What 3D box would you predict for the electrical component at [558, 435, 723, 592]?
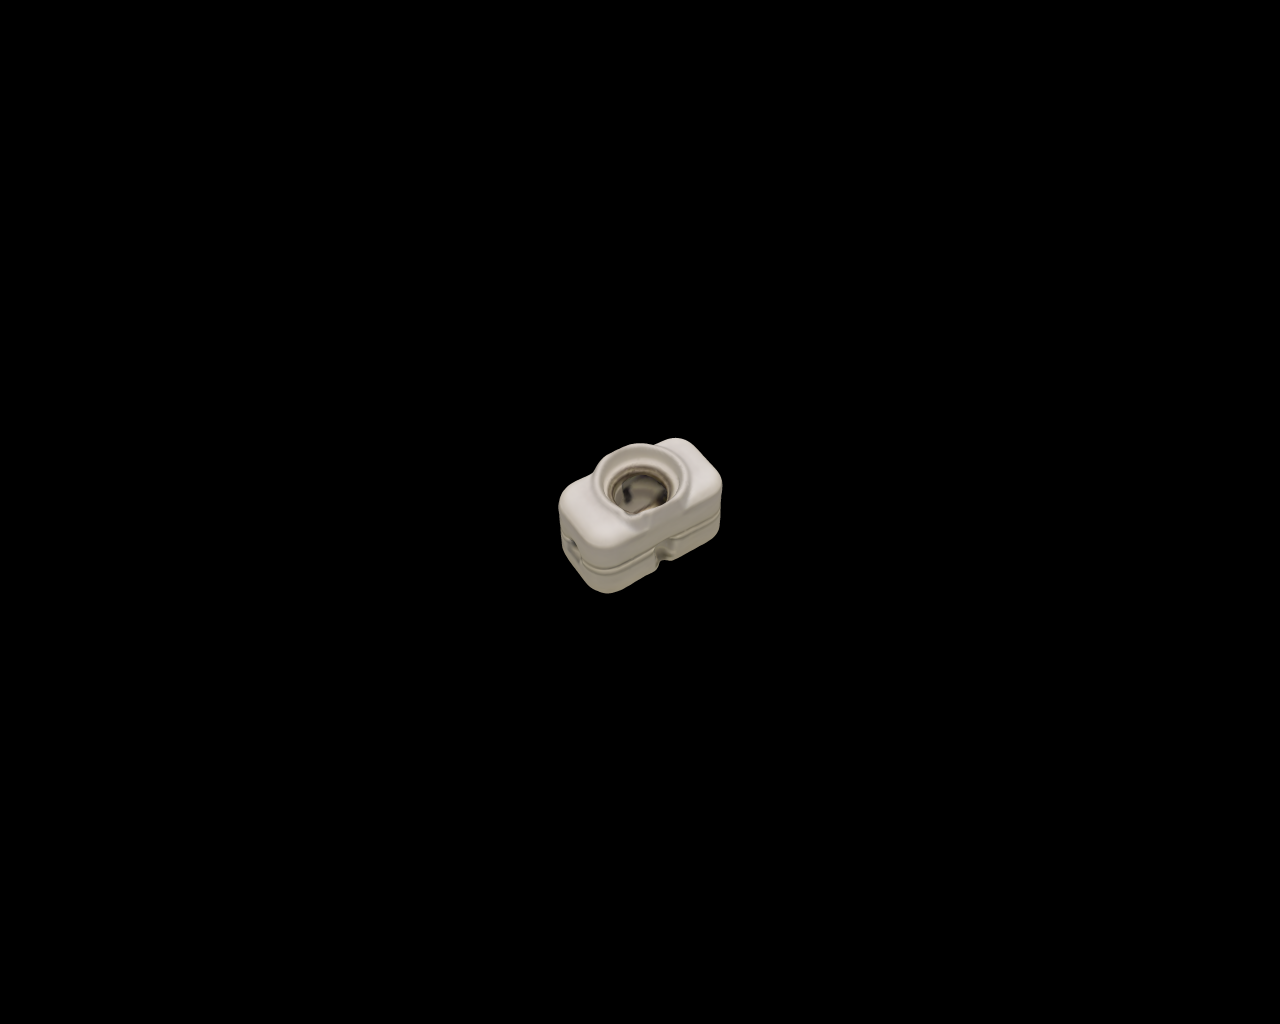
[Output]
[{"bbox_3d":[0.001,-0.003,0.650,0.095,0.054,0.059,-27,-33,-19],"label":"electrical component"}]
